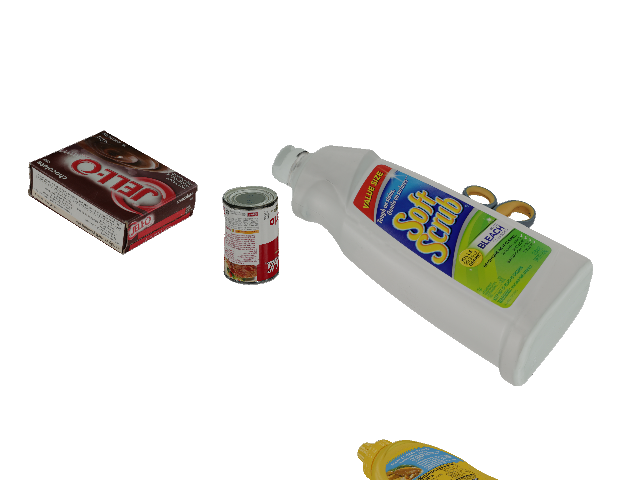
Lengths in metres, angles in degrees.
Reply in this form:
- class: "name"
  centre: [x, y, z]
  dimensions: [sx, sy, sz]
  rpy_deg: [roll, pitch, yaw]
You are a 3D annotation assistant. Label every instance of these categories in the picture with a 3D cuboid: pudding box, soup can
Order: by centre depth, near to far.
- class: "pudding box"
  centre: [-0.176, -0.043, 0.901]
  dimensions: [0.114, 0.039, 0.089]
  rpy_deg: [28, 35, 22]
- class: "soup can"
  centre: [-0.084, -0.007, 1.284]
  dimensions: [0.068, 0.102, 0.068]
  rpy_deg: [0, 25, 0]

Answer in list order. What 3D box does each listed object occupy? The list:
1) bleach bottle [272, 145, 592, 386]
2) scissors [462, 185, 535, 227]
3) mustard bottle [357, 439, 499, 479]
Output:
- class: "bleach bottle"
  centre: [0.064, 0.000, 0.778]
  dimensions: [0.251, 0.068, 0.102]
  rpy_deg: [30, 57, 25]
- class: "scissors"
  centre: [0.165, -0.025, 1.181]
  dimensions: [0.096, 0.016, 0.201]
  rpy_deg: [35, 32, 32]
- class: "mustard bottle"
  centre: [0.103, 0.229, 0.976]
  dimensions: [0.096, 0.058, 0.192]
  rpy_deg: [-15, 24, -37]
